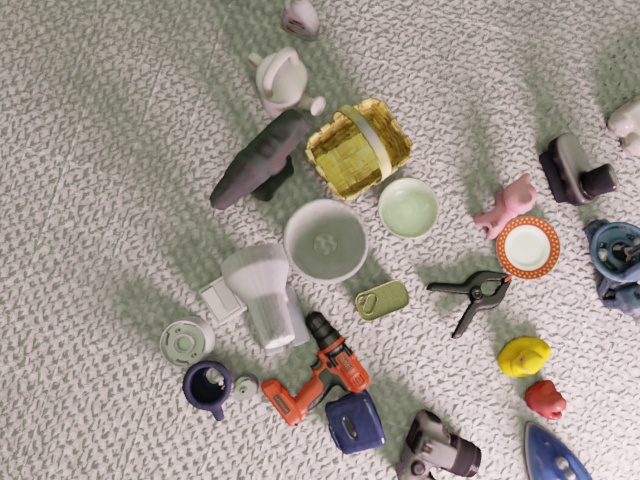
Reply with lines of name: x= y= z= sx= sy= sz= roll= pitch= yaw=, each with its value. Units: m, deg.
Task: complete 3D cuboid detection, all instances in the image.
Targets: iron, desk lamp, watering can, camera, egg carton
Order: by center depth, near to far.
desk lamp: x=-0.091 y=0.114 z=1.054 sx=0.118 sy=0.213 sz=0.203 roll=-21 pitch=87 yaw=-2
iron: x=0.474 y=0.474 z=1.074 sx=0.118 sy=0.141 sz=0.258 roll=-28 pitch=87 yaw=-2
watering can: x=-0.065 y=-0.301 z=1.090 sx=0.173 sy=0.194 sz=0.101 roll=16 pitch=86 yaw=1
camera: x=0.231 y=0.420 z=1.095 sx=0.137 sy=0.101 sz=0.143 roll=22 pitch=86 yaw=1
egg carton: x=0.663 y=-0.244 z=1.158 sx=0.150 sy=0.069 sz=0.107 roll=-36 pitch=87 yaw=-3

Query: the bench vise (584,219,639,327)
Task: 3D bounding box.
bench vise: x=0.592 y=0.051 z=1.063 sx=0.121 sy=0.219 sz=0.207 roll=-34 pitch=87 yaw=-2

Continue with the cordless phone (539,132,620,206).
cordless phone: x=0.507 y=-0.144 z=1.092 sx=0.094 sy=0.185 sz=0.147 roll=-25 pitch=87 yaw=-2

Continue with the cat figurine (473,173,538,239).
cat figurine: x=0.372 y=-0.066 z=1.119 sx=0.067 sy=0.117 sz=0.128 roll=42 pitch=87 yaw=2

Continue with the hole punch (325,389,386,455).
hole punch: x=0.066 y=0.355 z=1.102 sx=0.101 sy=0.091 sz=0.109 roll=-24 pitch=87 yaw=-2

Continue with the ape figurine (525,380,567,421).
ape figurine: x=0.445 y=0.313 z=1.109 sx=0.076 sy=0.092 sz=0.078 roll=7 pitch=86 yaw=0

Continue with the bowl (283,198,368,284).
bowl: x=0.010 y=0.004 z=1.132 sx=0.167 sy=0.074 sz=0.167 roll=0 pitch=86 yaw=-1

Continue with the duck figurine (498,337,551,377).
duck figurine: x=0.407 y=0.232 z=1.116 sx=0.104 sy=0.086 sz=0.077 roll=-24 pitch=87 yaw=-2

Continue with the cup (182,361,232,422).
cup: x=-0.204 y=0.284 z=1.101 sx=0.091 sy=0.095 sz=0.118 roll=-23 pitch=87 yaw=-2

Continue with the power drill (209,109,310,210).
power drill: x=-0.108 y=-0.135 z=1.072 sx=0.075 sy=0.208 sz=0.230 roll=39 pitch=87 yaw=2

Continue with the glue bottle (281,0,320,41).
glue bottle: x=-0.039 y=-0.445 z=1.110 sx=0.078 sy=0.173 sz=0.037 roll=20 pitch=86 yaw=1
